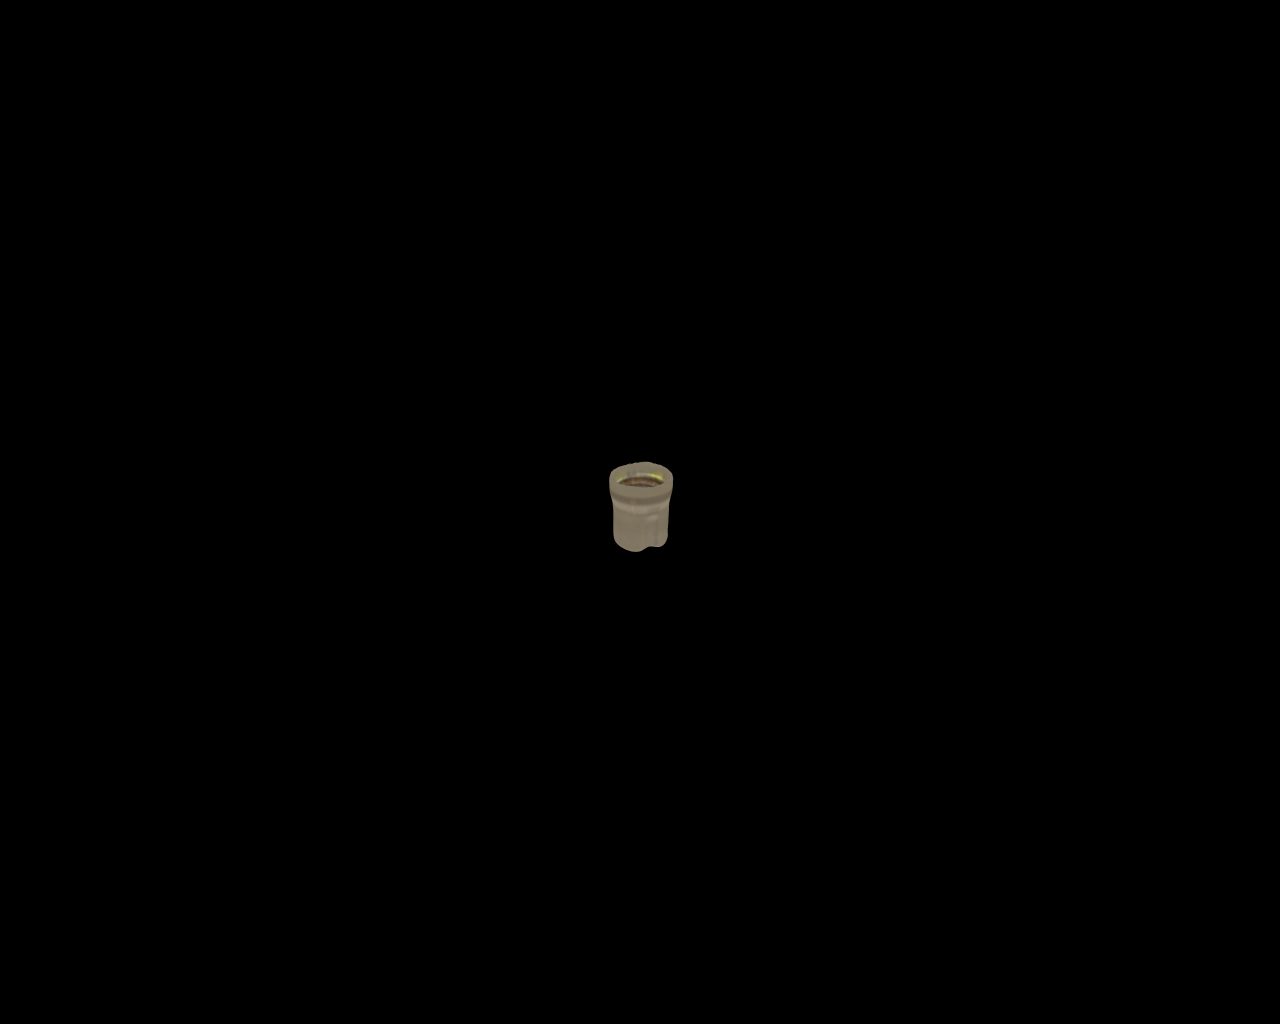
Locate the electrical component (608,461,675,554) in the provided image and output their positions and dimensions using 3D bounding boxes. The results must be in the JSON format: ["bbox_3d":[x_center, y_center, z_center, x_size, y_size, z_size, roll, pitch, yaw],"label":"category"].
[{"bbox_3d":[0.001,-0.003,0.650,0.040,0.046,0.040,0,25,0],"label":"electrical component"}]
